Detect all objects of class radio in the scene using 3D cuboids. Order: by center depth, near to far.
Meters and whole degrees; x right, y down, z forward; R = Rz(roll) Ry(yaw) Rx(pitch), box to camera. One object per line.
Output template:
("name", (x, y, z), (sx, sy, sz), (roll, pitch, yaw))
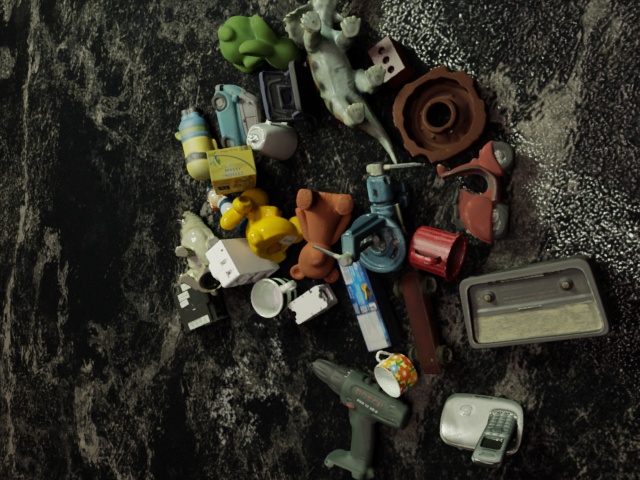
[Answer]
("radio", (0.368, 0.108, 0.936), (0.230, 0.073, 0.131), (-14, 86, 30))

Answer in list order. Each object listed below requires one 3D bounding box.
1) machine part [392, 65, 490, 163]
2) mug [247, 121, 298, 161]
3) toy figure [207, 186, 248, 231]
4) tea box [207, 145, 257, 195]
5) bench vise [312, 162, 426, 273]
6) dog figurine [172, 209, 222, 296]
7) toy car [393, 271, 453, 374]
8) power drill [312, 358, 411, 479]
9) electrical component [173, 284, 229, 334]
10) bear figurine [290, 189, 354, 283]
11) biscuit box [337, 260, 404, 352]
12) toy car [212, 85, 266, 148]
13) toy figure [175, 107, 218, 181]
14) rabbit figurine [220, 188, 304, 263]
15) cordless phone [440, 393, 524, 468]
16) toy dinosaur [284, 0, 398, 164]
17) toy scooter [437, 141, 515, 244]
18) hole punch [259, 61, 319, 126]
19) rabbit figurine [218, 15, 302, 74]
("machine part", (0.228, -0.232, 1.008), (0.180, 0.056, 0.179), (2, 95, 29))
("mug", (-0.105, -0.228, 1.173), (0.081, 0.107, 0.109), (30, 109, 24))
("toy figure", (-0.224, -0.084, 1.283), (0.064, 0.057, 0.155), (-43, 66, -15))
("tea box", (-0.192, -0.150, 1.182), (0.098, 0.169, 0.068), (-11, 87, -7))
("bench vise", (0.101, -0.025, 1.000), (0.129, 0.240, 0.223), (14, 118, 30))
("dog figurine", (-0.290, 0.028, 1.304), (0.191, 0.121, 0.172), (-129, 34, -61))
("toy car", (0.203, 0.159, 1.048), (0.089, 0.053, 0.202), (-17, 85, 46))
("power drill", (0.069, 0.378, 1.133), (0.232, 0.086, 0.207), (15, 93, 26))
("electrical component", (-0.300, 0.154, 1.340), (0.115, 0.058, 0.134), (-23, 81, 27))
("bear figurine", (-0.002, -0.003, 1.117), (0.120, 0.132, 0.195), (11, 92, 0))
("biscuit box", (0.102, 0.122, 1.099), (0.059, 0.063, 0.202), (-23, 81, 30))
("toy car", (-0.176, -0.277, 1.217), (0.103, 0.109, 0.161), (-9, 98, 13))
("toy figure", (-0.297, -0.229, 1.296), (0.082, 0.089, 0.180), (-18, 86, 38))
("rabbit figurine", (-0.139, -0.045, 1.196), (0.122, 0.162, 0.173), (-48, 52, 36))
("cordless phone", (0.273, 0.346, 0.944), (0.147, 0.184, 0.088), (0, 98, 30))
("toy dinosaur", (0.040, -0.328, 1.073), (0.131, 0.192, 0.404), (-20, 98, -6))
("toy scooter", (0.277, -0.086, 0.972), (0.135, 0.075, 0.183), (4, 93, 22))
("hole punch", (-0.062, -0.306, 1.137), (0.092, 0.116, 0.142), (-13, 89, 24))
("rabbit figurine", (-0.122, -0.426, 1.161), (0.170, 0.159, 0.121), (21, 94, 12))
